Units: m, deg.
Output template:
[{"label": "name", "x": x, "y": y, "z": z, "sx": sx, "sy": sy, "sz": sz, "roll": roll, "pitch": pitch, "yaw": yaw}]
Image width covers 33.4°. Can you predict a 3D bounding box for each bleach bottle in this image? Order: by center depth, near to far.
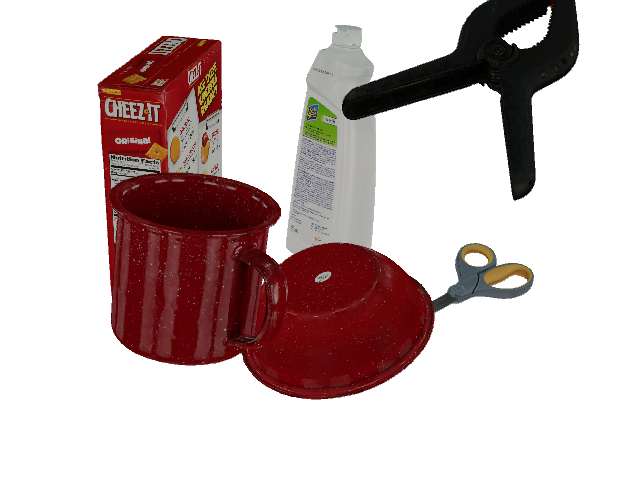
[{"label": "bleach bottle", "x": 0.021, "y": -0.099, "z": 1.133, "sx": 0.067, "sy": 0.251, "sz": 0.103, "roll": -11, "pitch": 25, "yaw": -43}]

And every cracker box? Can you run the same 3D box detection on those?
[{"label": "cracker box", "x": -0.148, "y": -0.069, "z": 1.013, "sx": 0.072, "sy": 0.214, "sz": 0.164, "roll": 7, "pitch": 27, "yaw": 10}]

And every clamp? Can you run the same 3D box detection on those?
[{"label": "clamp", "x": 0.143, "y": -0.127, "z": 0.821, "sx": 0.165, "sy": 0.209, "sz": 0.036, "roll": 37, "pitch": -22, "yaw": 28}]

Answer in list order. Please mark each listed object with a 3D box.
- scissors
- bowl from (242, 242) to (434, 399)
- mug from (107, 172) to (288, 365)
[{"label": "scissors", "x": 0.141, "y": 0.044, "z": 1.149, "sx": 0.201, "sy": 0.016, "sz": 0.096, "roll": -10, "pitch": 40, "yaw": -30}, {"label": "bowl", "x": 0.008, "y": 0.050, "z": 0.857, "sx": 0.162, "sy": 0.055, "sz": 0.162, "roll": -10, "pitch": 36, "yaw": 7}, {"label": "mug", "x": -0.063, "y": 0.020, "z": 0.582, "sx": 0.117, "sy": 0.081, "sz": 0.093, "roll": 23, "pitch": 26, "yaw": 33}]
